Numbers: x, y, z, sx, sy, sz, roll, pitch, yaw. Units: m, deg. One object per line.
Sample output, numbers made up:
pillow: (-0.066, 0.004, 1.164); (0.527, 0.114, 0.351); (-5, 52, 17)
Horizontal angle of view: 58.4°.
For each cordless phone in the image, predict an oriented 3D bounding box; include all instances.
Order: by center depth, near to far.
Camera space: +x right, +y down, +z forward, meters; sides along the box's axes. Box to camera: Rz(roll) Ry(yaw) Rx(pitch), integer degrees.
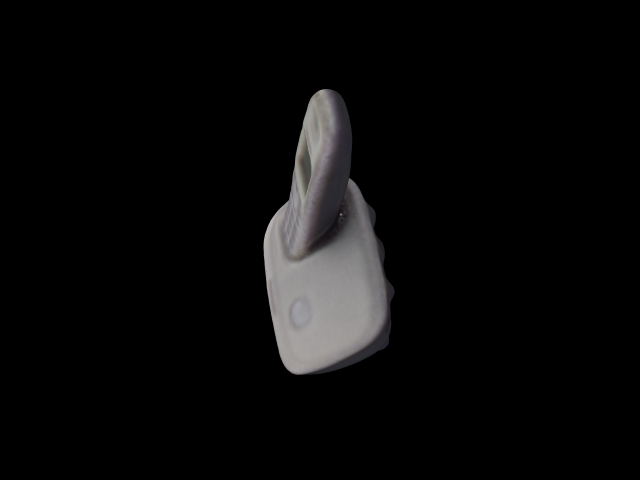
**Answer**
cordless phone: (0.004, 0.001, 0.400); (0.094, 0.185, 0.147); (-11, 60, -6)
